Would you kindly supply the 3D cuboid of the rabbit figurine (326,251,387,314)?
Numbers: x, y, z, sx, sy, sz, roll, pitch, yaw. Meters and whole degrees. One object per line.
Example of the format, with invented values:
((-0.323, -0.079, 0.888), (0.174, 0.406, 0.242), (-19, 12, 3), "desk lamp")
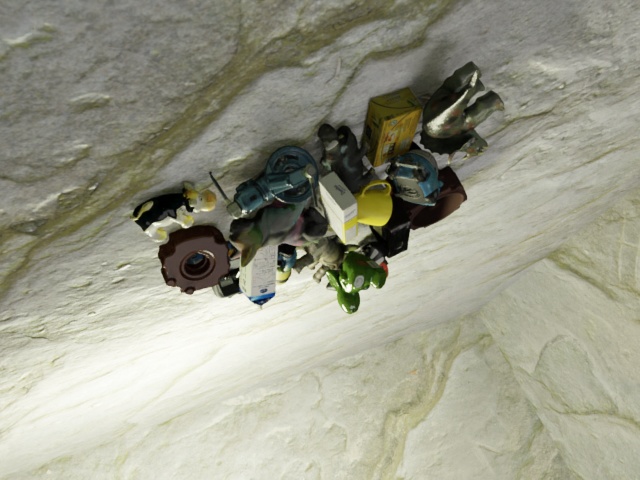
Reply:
((0.086, 0.128, 1.551), (0.121, 0.159, 0.170), (-5, 124, -41), "rabbit figurine")

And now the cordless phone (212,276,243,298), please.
((-0.248, 0.128, 1.590), (0.147, 0.089, 0.184), (-20, 167, -15), "cordless phone")

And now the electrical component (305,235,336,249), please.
((-0.003, -0.004, 1.426), (0.094, 0.021, 0.063), (-32, 143, -5), "electrical component")

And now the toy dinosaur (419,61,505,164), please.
((0.280, -0.264, 1.141), (0.192, 0.131, 0.404), (-42, 164, 19), "toy dinosaur")

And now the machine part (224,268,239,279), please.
((-0.220, 0.064, 1.476), (0.139, 0.084, 0.039), (-17, 131, -39), "machine part")

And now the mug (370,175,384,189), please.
((0.145, -0.106, 1.428), (0.081, 0.107, 0.109), (-33, 154, 19), "mug")

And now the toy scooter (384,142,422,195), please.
((0.208, -0.177, 1.366), (0.135, 0.075, 0.183), (-45, 158, 8), "toy scooter")

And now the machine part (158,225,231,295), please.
((-0.299, 0.048, 1.290), (0.179, 0.056, 0.179), (-15, 128, -21), "machine part")

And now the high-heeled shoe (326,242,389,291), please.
((0.100, 0.084, 1.637), (0.249, 0.086, 0.145), (-28, 145, 18), "high-heeled shoe")

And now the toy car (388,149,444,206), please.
((0.224, -0.156, 1.244), (0.103, 0.109, 0.161), (-64, 147, -20), "toy car")

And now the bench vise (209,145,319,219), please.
((-0.085, -0.119, 1.099), (0.224, 0.128, 0.241), (-24, -169, -23), "bench vise")

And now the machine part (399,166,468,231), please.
((0.335, -0.119, 1.619), (0.201, 0.087, 0.201), (-31, 158, 13), "machine part")

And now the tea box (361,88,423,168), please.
((0.155, -0.245, 1.190), (0.098, 0.068, 0.169), (-21, 155, -16), "tea box")

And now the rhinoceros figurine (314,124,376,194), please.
((0.051, -0.183, 1.183), (0.112, 0.073, 0.190), (-37, 138, -5), "rhinoceros figurine")

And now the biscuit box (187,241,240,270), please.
((-0.250, 0.045, 1.407), (0.203, 0.059, 0.062), (-17, 156, -21), "biscuit box")

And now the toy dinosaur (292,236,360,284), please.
((-0.003, 0.006, 1.536), (0.198, 0.105, 0.470), (-37, 153, 8), "toy dinosaur")

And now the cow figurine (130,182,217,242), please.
((-0.302, -0.070, 1.110), (0.167, 0.068, 0.098), (-28, 151, 3), "cow figurine")

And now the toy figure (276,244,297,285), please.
((-0.108, 0.063, 1.448), (0.082, 0.089, 0.180), (-37, 172, -34), "toy figure")

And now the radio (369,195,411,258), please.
((0.205, -0.044, 1.588), (0.073, 0.131, 0.229), (-26, 157, -4), "radio")

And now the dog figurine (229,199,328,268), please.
((-0.106, -0.012, 1.252), (0.219, 0.109, 0.191), (-47, 123, -9), "dog figurine")
